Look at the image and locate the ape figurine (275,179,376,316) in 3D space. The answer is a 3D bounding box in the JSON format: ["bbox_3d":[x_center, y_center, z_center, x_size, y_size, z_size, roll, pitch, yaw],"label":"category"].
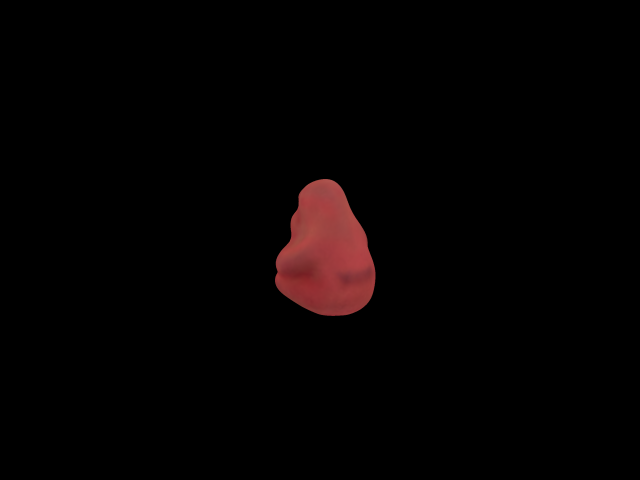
[{"bbox_3d":[0.004,0.001,0.400,0.078,0.092,0.075,-13,26,-29],"label":"ape figurine"}]
